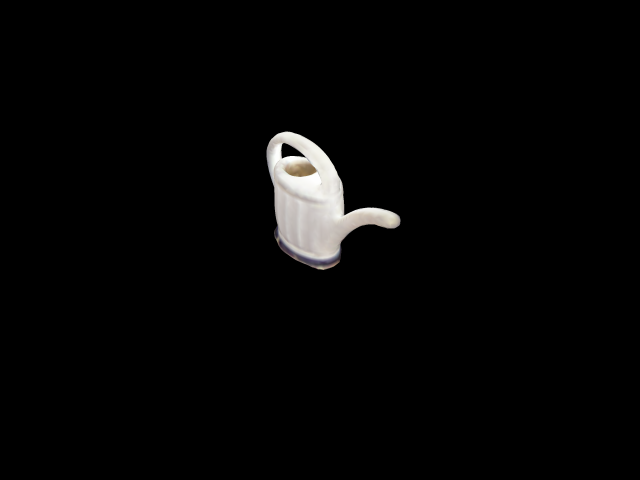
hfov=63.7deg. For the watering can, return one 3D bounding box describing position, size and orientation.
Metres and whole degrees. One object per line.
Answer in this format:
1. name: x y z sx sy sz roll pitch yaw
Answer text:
1. watering can: 0.003 -0.043 0.850 0.105 0.219 0.353 -21 42 -25
